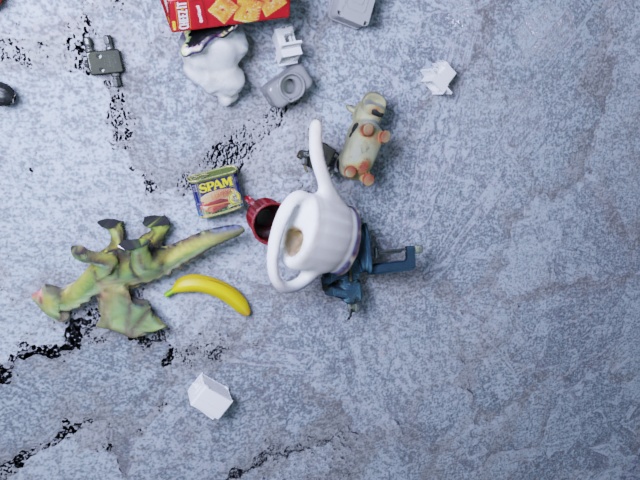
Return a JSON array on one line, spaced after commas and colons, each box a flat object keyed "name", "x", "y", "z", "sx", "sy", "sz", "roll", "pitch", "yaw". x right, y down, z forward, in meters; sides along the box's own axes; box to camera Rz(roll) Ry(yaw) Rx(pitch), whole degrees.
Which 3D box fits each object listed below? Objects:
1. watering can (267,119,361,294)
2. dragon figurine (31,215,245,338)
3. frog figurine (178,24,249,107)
[{"name": "watering can", "x": 0.003, "y": -0.053, "z": 1.054, "sx": 0.223, "sy": 0.105, "sz": 0.347, "roll": 14, "pitch": 94, "yaw": -48}, {"name": "dragon figurine", "x": -0.359, "y": 0.085, "z": 1.038, "sx": 0.411, "sy": 0.124, "sz": 0.238, "roll": -2, "pitch": 117, "yaw": -16}, {"name": "frog figurine", "x": -0.195, "y": -0.346, "z": 0.995, "sx": 0.138, "sy": 0.124, "sz": 0.156, "roll": -46, "pitch": 152, "yaw": -13}]
